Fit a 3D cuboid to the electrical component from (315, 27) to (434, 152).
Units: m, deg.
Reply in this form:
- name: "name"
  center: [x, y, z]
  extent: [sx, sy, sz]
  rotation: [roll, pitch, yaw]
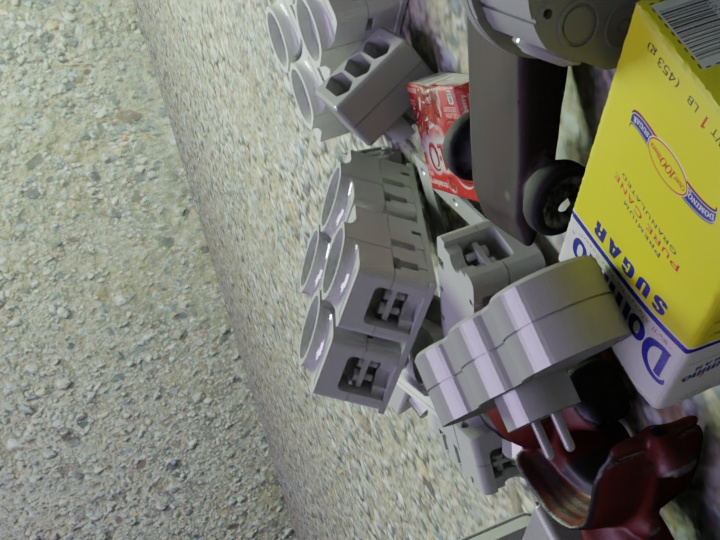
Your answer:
- name: "electrical component"
  center: [0.022, -0.114, 0.739]
  extent: [0.077, 0.066, 0.047]
  rotation: [44, -177, -31]

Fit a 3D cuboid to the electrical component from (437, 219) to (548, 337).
- name: "electrical component"
  center: [0.085, 0.016, 0.664]
  extent: [0.089, 0.056, 0.050]
  rotation: [83, 163, -44]

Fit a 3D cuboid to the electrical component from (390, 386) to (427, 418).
- name: "electrical component"
  center: [0.057, 0.104, 0.946]
  extent: [0.075, 0.047, 0.083]
  rotation: [53, 163, 17]

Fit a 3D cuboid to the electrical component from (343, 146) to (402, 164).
- name: "electrical component"
  center: [0.013, -0.068, 0.877]
  extent: [0.066, 0.048, 0.055]
  rotation: [-143, 43, -68]

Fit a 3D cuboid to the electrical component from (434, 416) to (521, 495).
- name: "electrical component"
  center: [0.092, 0.117, 0.800]
  extent: [0.089, 0.050, 0.055]
  rotation: [-142, 34, -69]

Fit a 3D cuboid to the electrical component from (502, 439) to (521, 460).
- name: "electrical component"
  center: [0.109, 0.086, 0.702]
  extent: [0.044, 0.044, 0.065]
  rotation: [-152, 49, -72]

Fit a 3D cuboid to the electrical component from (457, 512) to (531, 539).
- name: "electrical component"
  center: [0.099, 0.237, 0.804]
  extent: [0.057, 0.113, 0.078]
  rotation: [144, 106, -74]

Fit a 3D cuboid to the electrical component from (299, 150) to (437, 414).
- name: "electrical component"
  center: [0.000, 0.000, 0.774]
  extent: [0.186, 0.060, 0.105]
  rotation: [-95, 22, -60]

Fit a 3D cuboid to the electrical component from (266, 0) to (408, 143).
- name: "electrical component"
  center: [-0.024, -0.187, 0.819]
  extent: [0.186, 0.060, 0.105]
  rotation: [106, 143, -69]

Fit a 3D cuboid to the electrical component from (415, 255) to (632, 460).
- name: "electrical component"
  center: [0.079, 0.052, 0.503]
  extent: [0.073, 0.052, 0.138]
  rotation: [67, 154, 13]

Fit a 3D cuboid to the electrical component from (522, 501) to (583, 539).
- name: "electrical component"
  center: [0.139, 0.173, 0.652]
  extent: [0.096, 0.062, 0.061]
  rotation: [90, 157, -57]

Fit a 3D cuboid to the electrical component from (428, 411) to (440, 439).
- name: "electrical component"
  center: [0.076, 0.107, 0.870]
  extent: [0.062, 0.043, 0.043]
  rotation: [85, 161, -46]

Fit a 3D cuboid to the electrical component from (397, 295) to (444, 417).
- name: "electrical component"
  center: [0.059, 0.057, 0.792]
  extent: [0.121, 0.063, 0.078]
  rotation: [-152, 66, -72]

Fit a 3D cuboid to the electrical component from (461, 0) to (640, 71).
- name: "electrical component"
  center: [0.083, -0.119, 0.418]
  extent: [0.051, 0.080, 0.080]
  rotation: [43, 150, 55]
